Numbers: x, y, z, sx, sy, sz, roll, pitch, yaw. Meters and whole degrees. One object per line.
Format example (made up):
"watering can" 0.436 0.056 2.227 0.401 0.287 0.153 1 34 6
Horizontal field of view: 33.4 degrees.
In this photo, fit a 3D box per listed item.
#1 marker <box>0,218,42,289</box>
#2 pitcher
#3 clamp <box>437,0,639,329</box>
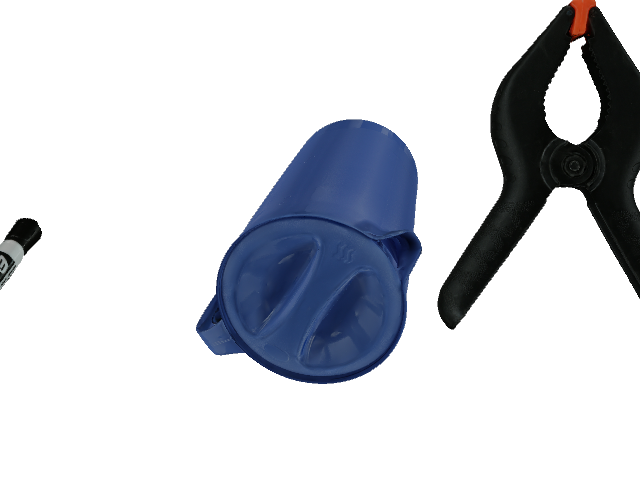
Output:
"marker" -0.204 0.024 0.657 0.020 0.020 0.121 0 36 17
"pitcher" 0.003 -0.002 0.833 0.149 0.145 0.242 14 27 4
"clamp" 0.113 -0.030 0.527 0.120 0.171 0.039 -6 -1 -2
